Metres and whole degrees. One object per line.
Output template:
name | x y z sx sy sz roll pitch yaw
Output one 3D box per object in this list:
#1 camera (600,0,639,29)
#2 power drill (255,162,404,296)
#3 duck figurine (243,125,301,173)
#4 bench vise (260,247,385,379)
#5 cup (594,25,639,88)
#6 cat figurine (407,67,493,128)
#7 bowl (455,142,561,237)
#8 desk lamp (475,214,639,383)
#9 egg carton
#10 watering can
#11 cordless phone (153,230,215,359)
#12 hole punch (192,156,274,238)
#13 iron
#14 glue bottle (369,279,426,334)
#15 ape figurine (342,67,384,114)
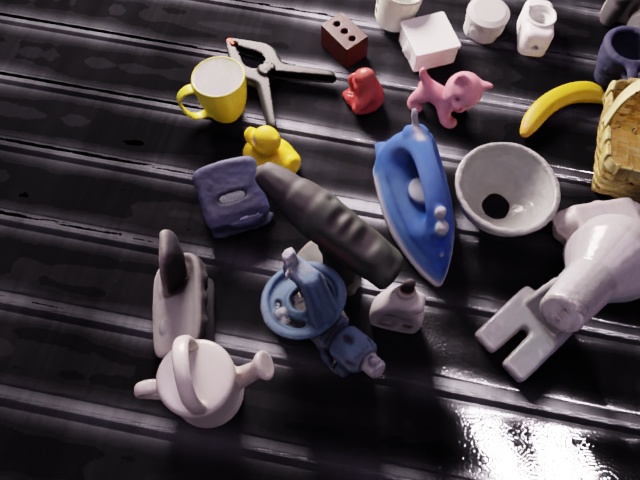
camera | 0.606 -0.421 1.075 0.143 0.101 0.137 29 69 11
power drill | 0.007 0.003 0.813 0.229 0.208 0.076 32 69 12
duck figurine | -0.081 -0.151 0.945 0.104 0.086 0.077 27 68 10
bench vise | 0.010 0.089 0.769 0.207 0.220 0.121 24 68 9
cup | 0.537 -0.308 1.027 0.091 0.095 0.118 6 66 1
cat figurine | 0.223 -0.258 0.983 0.127 0.118 0.067 27 68 10
bowl | 0.293 -0.070 0.926 0.167 0.075 0.167 1 66 -1
desk lamp | 0.342 0.082 0.785 0.203 0.213 0.117 -39 72 -16
egg carton | 0.448 -0.009 0.907 0.150 0.069 0.107 -9 67 -6
watering can | -0.150 0.177 0.740 0.173 0.194 0.100 -30 70 -13
cordless phone | -0.202 0.076 0.788 0.094 0.185 0.147 -8 67 -5
hole punch | -0.136 -0.068 0.904 0.109 0.091 0.101 -18 68 -9
iron | 0.163 -0.069 0.886 0.118 0.141 0.258 -11 67 -6
glue bottle | 0.114 0.088 0.798 0.078 0.173 0.037 13 67 5
ape figurine | 0.076 -0.265 0.997 0.076 0.092 0.078 11 66 4
